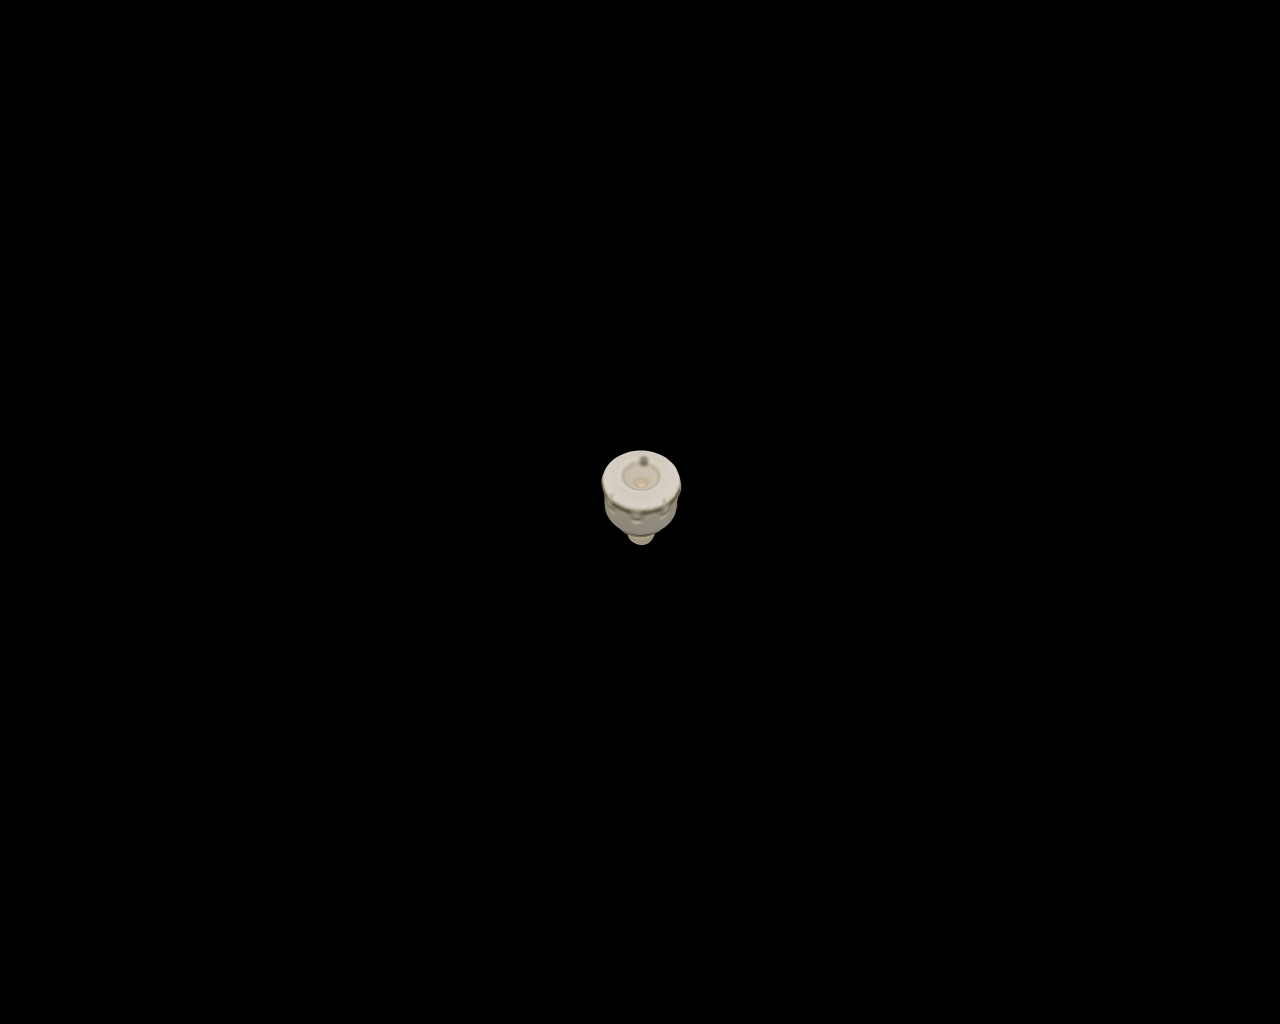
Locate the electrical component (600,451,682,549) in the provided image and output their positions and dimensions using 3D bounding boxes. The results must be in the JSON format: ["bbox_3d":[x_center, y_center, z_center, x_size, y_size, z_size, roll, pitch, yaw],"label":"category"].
[{"bbox_3d":[0.001,-0.003,0.650,0.048,0.048,0.062,0,-38,0],"label":"electrical component"}]
